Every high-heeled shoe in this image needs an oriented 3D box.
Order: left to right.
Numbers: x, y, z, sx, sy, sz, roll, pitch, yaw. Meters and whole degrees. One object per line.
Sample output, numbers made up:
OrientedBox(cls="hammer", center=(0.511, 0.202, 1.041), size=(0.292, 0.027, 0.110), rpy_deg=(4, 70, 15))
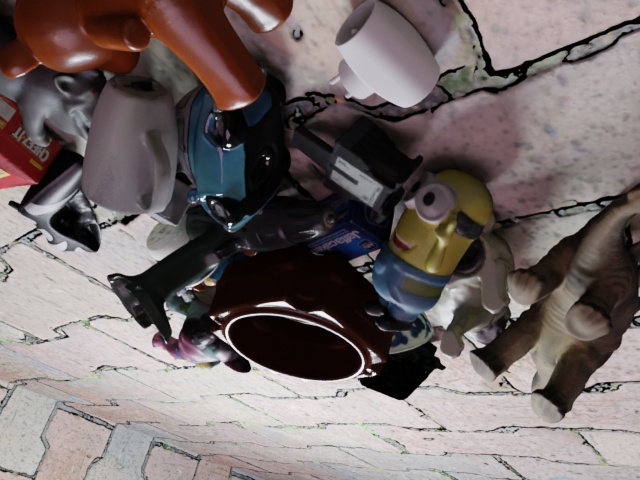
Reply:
OrientedBox(cls="high-heeled shoe", center=(-0.321, -0.036, 0.721), size=(0.249, 0.086, 0.145), rpy_deg=(-13, 143, 44))

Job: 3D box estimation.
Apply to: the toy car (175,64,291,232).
OrientedBox(cls="toy car", center=(-0.094, -0.093, 0.515), size=(0.103, 0.109, 0.161), rpy_deg=(24, 143, 18))

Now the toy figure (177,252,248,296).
OrientedBox(cls="toy figure", center=(-0.166, 0.045, 0.802), size=(0.155, 0.057, 0.064), rpy_deg=(-13, 179, 39))

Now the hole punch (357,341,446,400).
OrientedBox(cls="hole punch", center=(0.129, 0.194, 0.919), size=(0.142, 0.092, 0.115), rpy_deg=(30, 116, -19))

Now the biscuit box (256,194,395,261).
OrientedBox(cls="biscuit box", center=(-0.001, -0.002, 0.660), size=(0.062, 0.059, 0.203), rpy_deg=(32, 144, -27))

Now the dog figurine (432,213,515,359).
OrientedBox(cls="dog figurine", center=(0.197, 0.049, 0.659), size=(0.190, 0.121, 0.172), rpy_deg=(0, 131, -51))

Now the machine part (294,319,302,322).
OrientedBox(cls="machine part", center=(-0.027, 0.097, 0.836), size=(0.179, 0.056, 0.179), rpy_deg=(11, 148, 7))

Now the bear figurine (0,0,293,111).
OrientedBox(cls="bear figurine", center=(-0.140, -0.160, 0.408), size=(0.196, 0.120, 0.131), rpy_deg=(-9, 146, 37))

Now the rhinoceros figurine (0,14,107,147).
OrientedBox(cls="rhinoceros figurine", center=(-0.259, -0.153, 0.520), size=(0.190, 0.073, 0.112), rpy_deg=(30, 135, -21))

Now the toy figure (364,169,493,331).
OrientedBox(cls="toy figure", center=(0.109, 0.010, 0.559), size=(0.089, 0.180, 0.082), rpy_deg=(-6, -146, -46))

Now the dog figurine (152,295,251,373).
OrientedBox(cls="dog figurine", center=(-0.173, 0.172, 0.924), size=(0.219, 0.108, 0.191), rpy_deg=(6, 155, 37))

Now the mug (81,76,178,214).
OrientedBox(cls="mug", center=(-0.161, -0.081, 0.470), size=(0.081, 0.110, 0.107), rpy_deg=(-6, 129, -33))

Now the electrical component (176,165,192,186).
OrientedBox(cls="electrical component", center=(-0.151, -0.089, 0.595), size=(0.078, 0.045, 0.102), rpy_deg=(-18, 137, 39))

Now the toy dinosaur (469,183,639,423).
OrientedBox(cls="toy dinosaur", center=(0.263, 0.089, 0.558), size=(0.105, 0.198, 0.470), rpy_deg=(44, 155, 29))

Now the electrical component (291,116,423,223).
OrientedBox(cls="electrical component", center=(0.032, -0.078, 0.528), size=(0.119, 0.048, 0.074), rpy_deg=(35, 149, 12))

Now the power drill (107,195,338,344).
OrientedBox(cls="power drill", center=(-0.117, 0.015, 0.591), size=(0.232, 0.207, 0.085), rpy_deg=(8, 136, 50))

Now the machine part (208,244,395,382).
OrientedBox(cls="machine part", center=(-0.023, 0.104, 0.683), size=(0.202, 0.087, 0.200), rpy_deg=(-15, 135, 38))
